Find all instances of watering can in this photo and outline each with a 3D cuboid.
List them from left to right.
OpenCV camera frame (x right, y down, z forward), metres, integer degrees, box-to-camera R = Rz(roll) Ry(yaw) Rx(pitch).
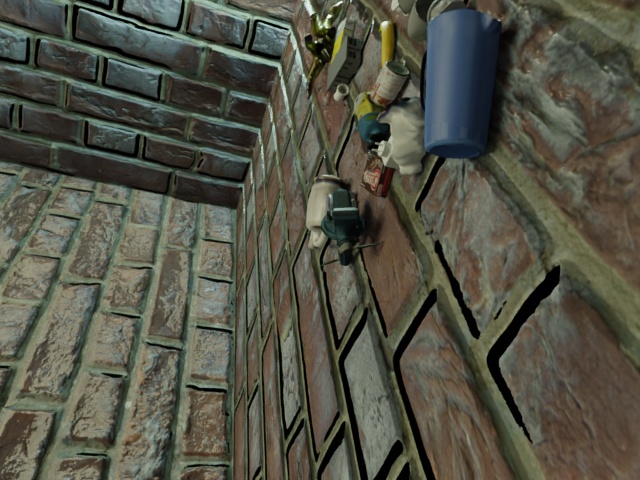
[{"bbox_3d":[0.005,-0.083,1.642,0.345,0.104,0.226,139,140,-77],"label":"watering can"}]

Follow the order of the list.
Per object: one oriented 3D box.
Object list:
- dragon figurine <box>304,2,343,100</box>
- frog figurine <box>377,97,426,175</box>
[{"bbox_3d":[0.015,-0.753,2.059,0.244,0.122,0.407,-31,-42,-76],"label":"dragon figurine"},{"bbox_3d":[0.204,-0.230,1.139,0.136,0.124,0.160,-29,87,58],"label":"frog figurine"}]
